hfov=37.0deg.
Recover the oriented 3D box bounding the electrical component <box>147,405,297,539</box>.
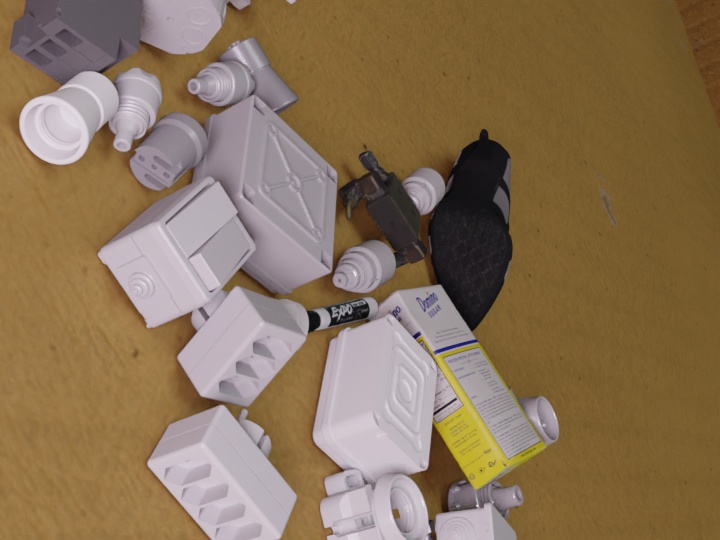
[{"bbox_3d":[-0.079,0.120,0.679,0.083,0.047,0.075,55,31,-21],"label":"electrical component"}]

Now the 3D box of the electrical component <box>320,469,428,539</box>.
[{"bbox_3d":[0.012,0.181,0.781,0.058,0.057,0.078,8,64,-58],"label":"electrical component"}]

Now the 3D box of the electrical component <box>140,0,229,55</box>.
[{"bbox_3d":[-0.134,-0.201,0.783,0.080,0.080,0.051,37,47,-43],"label":"electrical component"}]

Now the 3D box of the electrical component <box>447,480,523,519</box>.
[{"bbox_3d":[0.109,0.200,0.925,0.048,0.062,0.048,39,40,-42],"label":"electrical component"}]

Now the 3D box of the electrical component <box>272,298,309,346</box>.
[{"bbox_3d":[-0.066,0.038,0.771,0.046,0.040,0.040,20,53,-46],"label":"electrical component"}]

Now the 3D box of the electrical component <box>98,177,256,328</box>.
[{"bbox_3d":[-0.116,-0.011,0.696,0.061,0.061,0.096,59,30,-15],"label":"electrical component"}]

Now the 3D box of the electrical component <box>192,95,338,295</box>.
[{"bbox_3d":[-0.071,-0.055,0.810,0.109,0.056,0.108,41,37,-38],"label":"electrical component"}]

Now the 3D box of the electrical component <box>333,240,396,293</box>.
[{"bbox_3d":[0.000,0.000,0.906,0.078,0.040,0.040,-27,94,-61],"label":"electrical component"}]

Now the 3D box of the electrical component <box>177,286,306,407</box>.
[{"bbox_3d":[-0.087,0.039,0.715,0.047,0.065,0.076,24,21,-51],"label":"electrical component"}]

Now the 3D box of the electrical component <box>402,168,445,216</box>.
[{"bbox_3d":[0.056,-0.072,1.052,0.040,0.040,0.078,61,30,-11],"label":"electrical component"}]

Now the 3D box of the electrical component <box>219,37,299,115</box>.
[{"bbox_3d":[-0.085,-0.155,0.874,0.065,0.044,0.044,59,29,-6],"label":"electrical component"}]

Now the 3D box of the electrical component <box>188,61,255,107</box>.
[{"bbox_3d":[-0.110,-0.143,0.829,0.061,0.035,0.035,-22,90,-59],"label":"electrical component"}]

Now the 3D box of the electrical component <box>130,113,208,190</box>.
[{"bbox_3d":[-0.132,-0.081,0.742,0.040,0.040,0.046,56,36,-20],"label":"electrical component"}]

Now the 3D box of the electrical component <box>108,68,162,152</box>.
[{"bbox_3d":[-0.155,-0.106,0.726,0.035,0.035,0.061,42,39,-38],"label":"electrical component"}]

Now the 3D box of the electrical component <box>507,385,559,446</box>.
[{"bbox_3d":[0.132,0.133,0.995,0.079,0.077,0.044,61,29,-11],"label":"electrical component"}]

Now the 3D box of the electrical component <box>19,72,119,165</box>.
[{"bbox_3d":[-0.179,-0.099,0.676,0.044,0.044,0.065,56,26,-19],"label":"electrical component"}]

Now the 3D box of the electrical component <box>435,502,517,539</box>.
[{"bbox_3d":[0.096,0.245,0.865,0.099,0.048,0.099,54,29,-54],"label":"electrical component"}]

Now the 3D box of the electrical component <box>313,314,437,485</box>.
[{"bbox_3d":[0.013,0.102,0.838,0.078,0.057,0.113,48,34,-31],"label":"electrical component"}]

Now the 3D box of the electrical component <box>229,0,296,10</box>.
[{"bbox_3d":[-0.093,-0.255,0.907,0.081,0.064,0.042,29,46,-49],"label":"electrical component"}]
